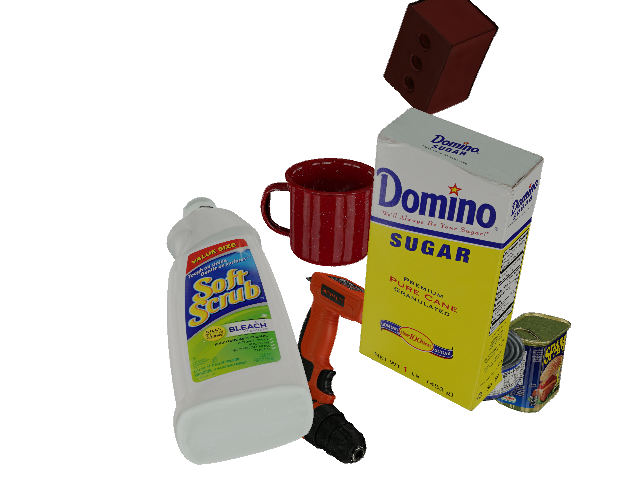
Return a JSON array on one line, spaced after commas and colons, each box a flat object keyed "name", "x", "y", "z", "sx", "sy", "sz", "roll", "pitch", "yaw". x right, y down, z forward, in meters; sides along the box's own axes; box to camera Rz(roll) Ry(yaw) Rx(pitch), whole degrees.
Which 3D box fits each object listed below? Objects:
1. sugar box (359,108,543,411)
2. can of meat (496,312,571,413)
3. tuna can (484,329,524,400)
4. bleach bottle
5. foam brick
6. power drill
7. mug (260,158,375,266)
[{"name": "sugar box", "x": 0.076, "y": 0.015, "z": 0.663, "sx": 0.093, "sy": 0.176, "sz": 0.048, "roll": 25, "pitch": 44, "yaw": 27}, {"name": "can of meat", "x": 0.235, "y": 0.135, "z": 1.186, "sx": 0.058, "sy": 0.084, "sz": 0.101, "roll": 13, "pitch": 16, "yaw": 29}, {"name": "tuna can", "x": 0.132, "y": 0.103, "z": 0.927, "sx": 0.086, "sy": 0.034, "sz": 0.086, "roll": 3, "pitch": 26, "yaw": -1}, {"name": "bleach bottle", "x": -0.081, "y": 0.053, "z": 0.835, "sx": 0.102, "sy": 0.068, "sz": 0.251, "roll": -12, "pitch": 41, "yaw": -9}, {"name": "foam brick", "x": 0.091, "y": -0.144, "z": 0.819, "sx": 0.051, "sy": 0.053, "sz": 0.078, "roll": -27, "pitch": -27, "yaw": -30}, {"name": "power drill", "x": 0.013, "y": 0.144, "z": 1.242, "sx": 0.057, "sy": 0.188, "sz": 0.185, "roll": 15, "pitch": 10, "yaw": -44}, {"name": "mug", "x": -0.001, "y": -0.028, "z": 1.048, "sx": 0.117, "sy": 0.081, "sz": 0.093, "roll": 3, "pitch": 26, "yaw": 4}]
